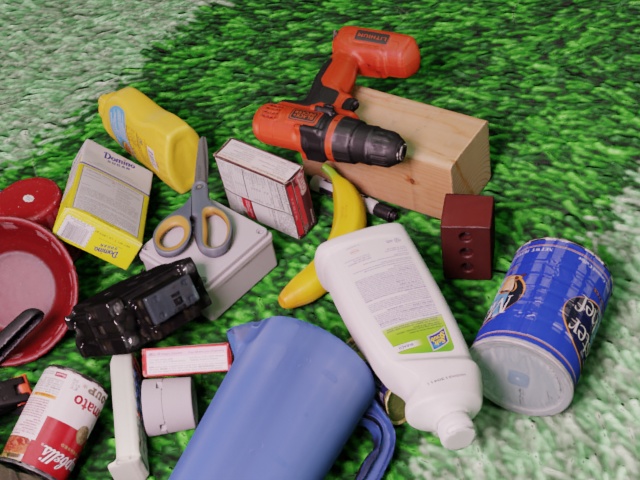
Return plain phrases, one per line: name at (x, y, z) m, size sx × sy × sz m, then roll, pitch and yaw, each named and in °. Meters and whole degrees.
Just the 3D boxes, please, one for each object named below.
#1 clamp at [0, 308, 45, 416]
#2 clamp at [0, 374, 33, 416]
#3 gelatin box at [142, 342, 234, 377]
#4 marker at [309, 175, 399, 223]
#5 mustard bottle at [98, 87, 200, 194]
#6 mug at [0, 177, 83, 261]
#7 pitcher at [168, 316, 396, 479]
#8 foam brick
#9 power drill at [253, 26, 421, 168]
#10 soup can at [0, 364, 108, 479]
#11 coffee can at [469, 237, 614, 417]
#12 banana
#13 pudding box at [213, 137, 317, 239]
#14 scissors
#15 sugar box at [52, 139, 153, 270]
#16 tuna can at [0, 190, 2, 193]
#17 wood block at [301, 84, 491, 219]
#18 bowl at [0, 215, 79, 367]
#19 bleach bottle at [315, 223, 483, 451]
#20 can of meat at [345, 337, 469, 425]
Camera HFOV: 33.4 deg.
clamp at (-0.351, 0.136, 1.099) m, size 0.171 × 0.039 × 0.120 m, roll -7°, pitch 64°, yaw 3°
clamp at (-0.380, 0.182, 1.022) m, size 0.209 × 0.165 × 0.036 m, roll -19°, pitch 78°, yaw -23°
gelatin box at (-0.126, 0.120, 1.064) m, size 0.089 × 0.073 × 0.030 m, roll -5°, pitch 85°, yaw 6°
marker at (0.040, -0.047, 1.238) m, size 0.121 × 0.020 × 0.020 m, roll 25°, pitch 54°, yaw 31°
mustard bottle at (-0.220, -0.138, 1.330) m, size 0.058 × 0.096 × 0.192 m, roll -35°, pitch 48°, yaw -24°
mug at (-0.331, -0.010, 1.233) m, size 0.093 × 0.081 × 0.117 m, roll 2°, pitch 45°, yaw 14°
pitcher at (-0.048, 0.201, 0.936) m, size 0.149 × 0.145 × 0.242 m, roll 6°, pitch 49°, yaw 34°
foam brick at (0.157, -0.003, 1.127) m, size 0.053 × 0.078 × 0.051 m, roll 2°, pitch 44°, yaw 14°
power drill at (0.041, -0.160, 1.194) m, size 0.185 × 0.057 × 0.187 m, roll 16°, pitch 51°, yaw 26°
soup can at (-0.253, 0.179, 1.017) m, size 0.069 × 0.068 × 0.102 m, roll 11°, pitch 62°, yaw 22°
coffee can at (0.209, 0.081, 1.011) m, size 0.103 × 0.103 × 0.140 m, roll 14°, pitch 49°, yaw 24°
banana at (0.011, 0.003, 1.174) m, size 0.069 × 0.037 × 0.197 m, roll 13°, pitch 54°, yaw 5°
pudding box at (-0.062, -0.059, 1.221) m, size 0.114 × 0.090 × 0.039 m, roll 22°, pitch 54°, yaw 31°
scissors at (-0.151, -0.045, 1.195) m, size 0.096 × 0.016 × 0.202 m, roll -18°, pitch 44°, yaw -7°
sugar box at (-0.245, -0.044, 1.221) m, size 0.093 × 0.048 × 0.176 m, roll 28°, pitch 22°, yaw -18°
tuna can at (-0.396, -0.022, 1.255) m, size 0.034 × 0.086 × 0.086 m, roll 21°, pitch 52°, yaw 27°
wood block at (0.084, -0.105, 1.237) m, size 0.206 × 0.091 × 0.090 m, roll 20°, pitch 53°, yaw 28°
bowl at (-0.335, 0.055, 1.152) m, size 0.162 × 0.055 × 0.162 m, roll 0°, pitch 87°, yaw 0°
bleach bottle at (0.076, 0.090, 0.977) m, size 0.102 × 0.068 × 0.251 m, roll -17°, pitch 43°, yaw -5°
can of meat at (0.081, 0.117, 1.036) m, size 0.102 × 0.057 × 0.084 m, roll -30°, pitch 45°, yaw -19°
